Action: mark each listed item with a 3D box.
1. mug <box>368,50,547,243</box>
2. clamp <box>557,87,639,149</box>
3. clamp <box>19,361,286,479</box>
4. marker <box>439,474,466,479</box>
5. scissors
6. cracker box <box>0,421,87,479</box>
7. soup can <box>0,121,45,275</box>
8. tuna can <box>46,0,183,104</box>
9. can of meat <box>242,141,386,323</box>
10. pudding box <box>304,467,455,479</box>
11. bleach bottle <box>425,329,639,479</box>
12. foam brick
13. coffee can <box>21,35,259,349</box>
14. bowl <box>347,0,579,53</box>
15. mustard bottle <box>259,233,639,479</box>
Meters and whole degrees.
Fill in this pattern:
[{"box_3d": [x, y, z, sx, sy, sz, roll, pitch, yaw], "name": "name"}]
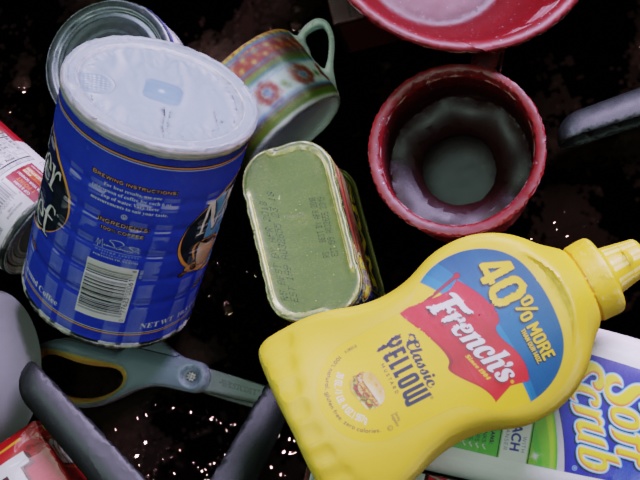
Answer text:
[{"box_3d": [0.081, -0.053, 0.596, 0.093, 0.081, 0.117, 13, 85, 12], "name": "mug"}, {"box_3d": [0.218, -0.083, 0.597, 0.120, 0.039, 0.171, 32, 85, 8], "name": "clamp"}, {"box_3d": [-0.083, 0.151, 0.574, 0.164, 0.036, 0.210, 1, 68, -7], "name": "clamp"}, {"box_3d": [0.094, 0.185, 0.591, 0.020, 0.020, 0.121, -23, 78, 7], "name": "marker"}, {"box_3d": [-0.083, 0.063, 0.645, 0.202, 0.016, 0.096, -1, 82, 11], "name": "scissors"}, {"box_3d": [-0.162, 0.235, 0.606, 0.164, 0.072, 0.214, -35, 76, 3], "name": "cracker box"}, {"box_3d": [-0.204, -0.035, 0.656, 0.102, 0.068, 0.068, 40, 90, 13], "name": "soup can"}, {"box_3d": [-0.127, -0.106, 0.669, 0.086, 0.033, 0.086, -2, 81, 10], "name": "tuna can"}, {"box_3d": [-0.004, 0.001, 0.604, 0.057, 0.084, 0.102, -16, 79, 8], "name": "can of meat"}, {"box_3d": [0.039, 0.165, 0.553, 0.113, 0.039, 0.090, 9, 51, 12], "name": "pudding box"}, {"box_3d": [0.165, 0.092, 0.570, 0.251, 0.068, 0.102, 8, 83, 10], "name": "bleach bottle"}, {"box_3d": [0.028, -0.161, 0.638, 0.053, 0.051, 0.078, -13, 80, 9], "name": "foam brick"}, {"box_3d": [-0.102, -0.025, 0.585, 0.103, 0.102, 0.140, 32, 127, 13], "name": "coffee can"}, {"box_3d": [0.068, -0.169, 0.582, 0.162, 0.055, 0.162, 1, 78, -7], "name": "bowl"}, {"box_3d": [0.073, 0.051, 0.526, 0.191, 0.058, 0.096, -27, 74, 1], "name": "mustard bottle"}]
